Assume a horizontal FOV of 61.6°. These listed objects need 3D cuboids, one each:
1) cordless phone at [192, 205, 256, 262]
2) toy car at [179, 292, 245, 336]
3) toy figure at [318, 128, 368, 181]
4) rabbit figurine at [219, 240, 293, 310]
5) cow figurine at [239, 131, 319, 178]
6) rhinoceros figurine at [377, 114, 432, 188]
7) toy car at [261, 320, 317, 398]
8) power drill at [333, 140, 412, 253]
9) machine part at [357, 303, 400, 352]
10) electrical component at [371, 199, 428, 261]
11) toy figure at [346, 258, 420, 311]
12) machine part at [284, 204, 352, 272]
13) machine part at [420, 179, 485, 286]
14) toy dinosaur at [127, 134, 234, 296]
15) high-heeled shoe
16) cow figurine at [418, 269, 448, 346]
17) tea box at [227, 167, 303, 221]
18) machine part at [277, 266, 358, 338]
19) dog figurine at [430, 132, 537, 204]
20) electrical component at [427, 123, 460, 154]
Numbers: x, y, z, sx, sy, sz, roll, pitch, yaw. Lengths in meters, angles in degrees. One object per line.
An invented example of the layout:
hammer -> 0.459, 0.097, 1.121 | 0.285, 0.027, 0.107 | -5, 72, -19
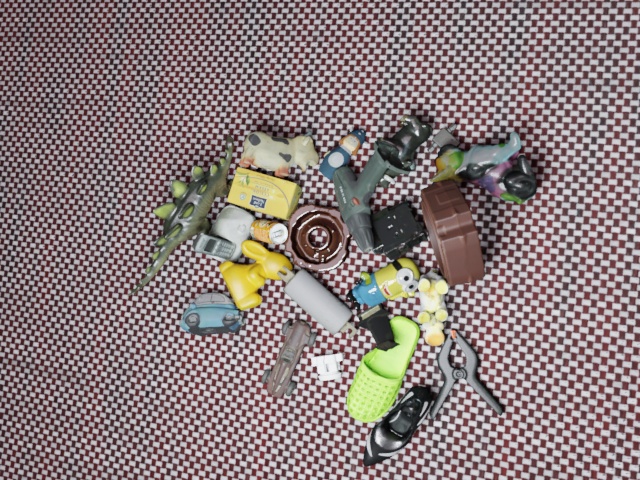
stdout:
cordless phone -> -0.250, -0.022, 1.349 | 0.089, 0.184, 0.146 | 29, 92, 19
toy car -> -0.276, 0.185, 1.381 | 0.162, 0.109, 0.103 | -7, 66, 4
toy figure -> 0.062, -0.220, 1.360 | 0.064, 0.058, 0.154 | 39, 94, -25
rabbit figurine -> -0.158, 0.080, 1.364 | 0.173, 0.122, 0.162 | -23, 83, -9
cow figurine -> -0.096, -0.225, 1.361 | 0.195, 0.085, 0.127 | 13, 88, -16
rhinoceros figurine -> 0.196, -0.216, 1.322 | 0.112, 0.073, 0.190 | 37, 92, 4
toy car -> -0.080, 0.298, 1.347 | 0.089, 0.053, 0.202 | 24, 90, 11
power drill -> 0.122, -0.114, 1.257 | 0.207, 0.086, 0.232 | -56, 44, 38
machine part -> 0.138, 0.208, 1.280 | 0.084, 0.039, 0.139 | -31, 39, 4
electrical component -> 0.178, -0.020, 1.296 | 0.134, 0.058, 0.115 | -29, 59, 8
toy figure -> 0.153, 0.103, 1.293 | 0.180, 0.082, 0.089 | -25, 49, 17
machine part -> -0.003, -0.004, 1.354 | 0.180, 0.056, 0.179 | -1, 86, 13
machine part -> 0.290, -0.014, 1.192 | 0.087, 0.201, 0.201 | -18, 36, 8
toy dinosaur -> -0.339, -0.061, 1.367 | 0.105, 0.198, 0.471 | 27, 90, 18
high-heeled shoe -> 0.171, 0.435, 1.225 | 0.086, 0.145, 0.248 | 35, 92, 14
cow figurine -> 0.264, 0.159, 1.265 | 0.068, 0.098, 0.167 | -1, 104, 9
tea box -> -0.142, -0.118, 1.391 | 0.170, 0.068, 0.098 | 15, 88, 13
machine part -> -0.005, 0.149, 1.313 | 0.243, 0.079, 0.079 | 41, 95, 2
dog figurine -> 0.370, -0.150, 1.255 | 0.219, 0.108, 0.191 | -20, 83, 15
electrical component -> 0.311, -0.239, 1.317 | 0.063, 0.021, 0.094 | 45, 95, 13
